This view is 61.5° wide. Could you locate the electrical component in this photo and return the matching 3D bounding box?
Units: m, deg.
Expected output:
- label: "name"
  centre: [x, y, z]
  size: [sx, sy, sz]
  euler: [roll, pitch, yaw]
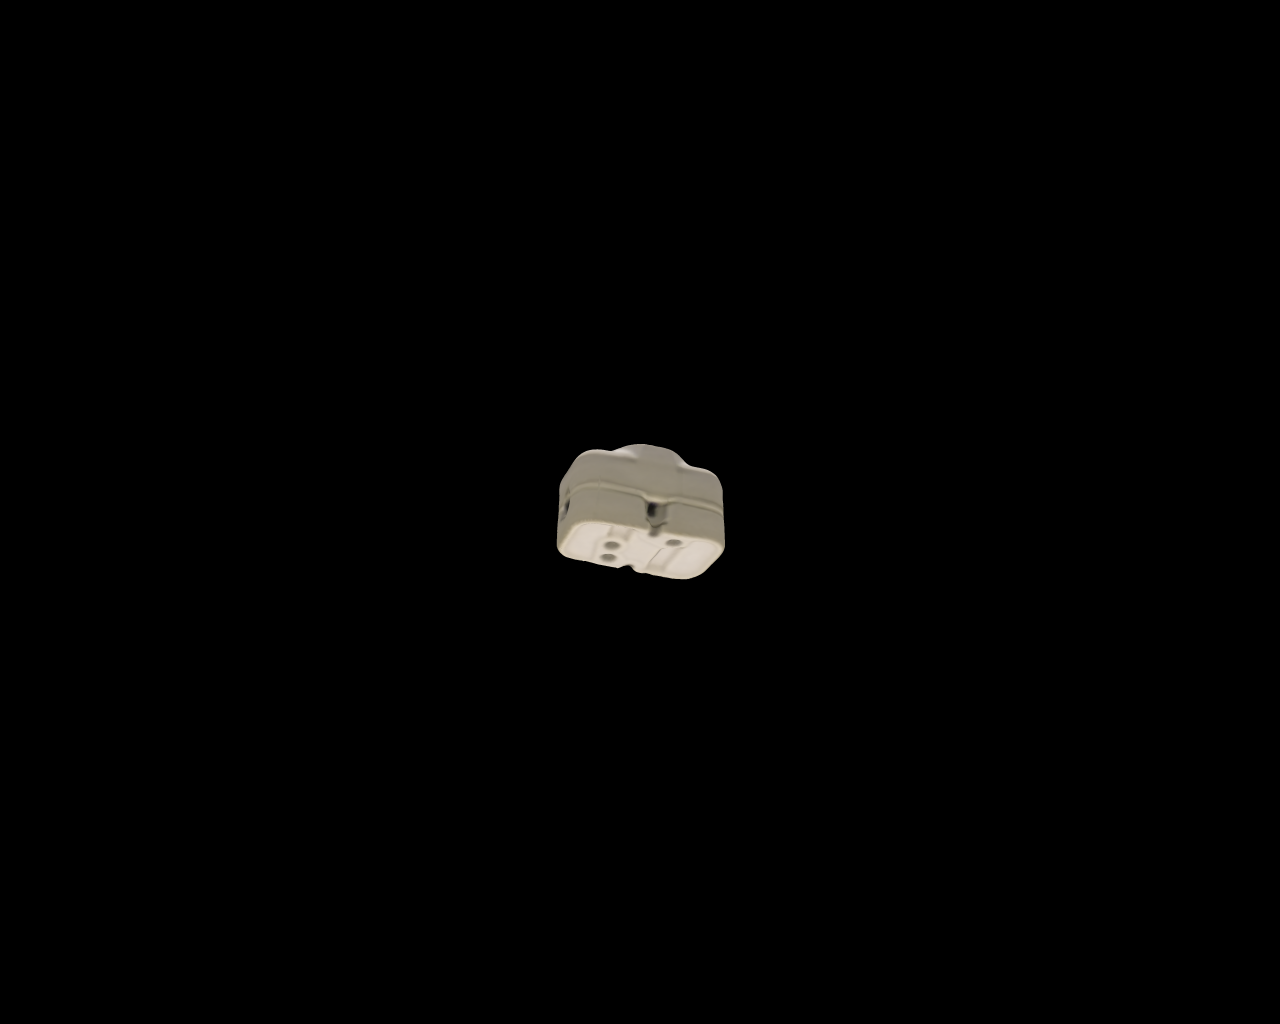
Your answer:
- label: "electrical component"
  centre: [0.001, -0.003, 0.650]
  size: [0.095, 0.059, 0.053]
  euler: [11, -32, -18]
